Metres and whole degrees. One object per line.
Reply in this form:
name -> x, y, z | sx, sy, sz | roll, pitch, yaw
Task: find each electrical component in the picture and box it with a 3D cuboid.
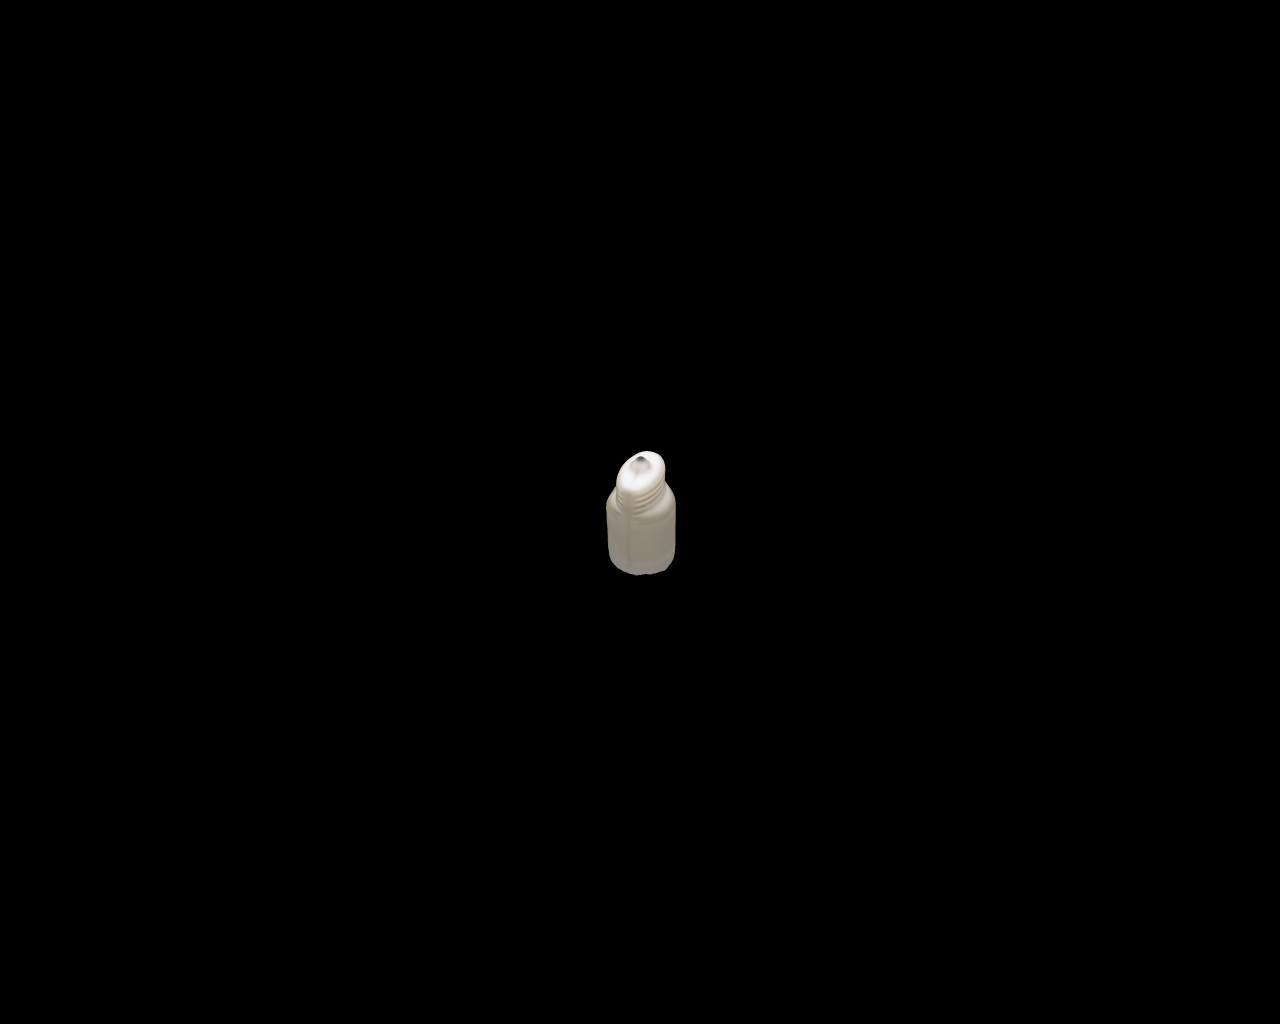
electrical component -> 0.001, -0.003, 0.650 | 0.043, 0.080, 0.043 | 0, 42, 0
